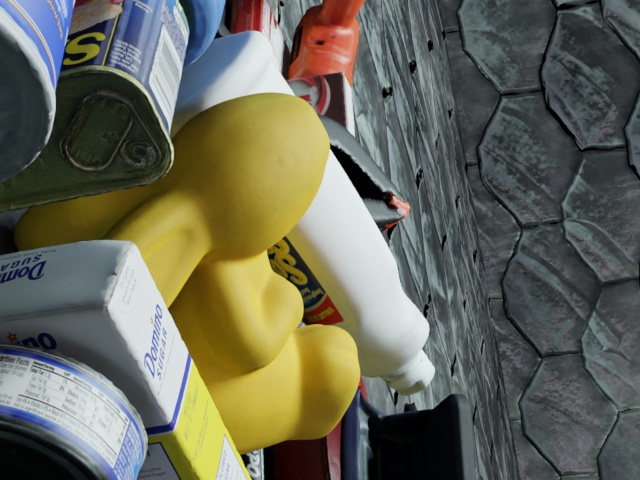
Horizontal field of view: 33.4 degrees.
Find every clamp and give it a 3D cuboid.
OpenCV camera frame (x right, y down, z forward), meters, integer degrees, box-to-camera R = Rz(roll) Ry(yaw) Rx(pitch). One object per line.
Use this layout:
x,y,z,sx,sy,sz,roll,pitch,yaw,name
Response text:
-0.026,-0.052,0.707,0.209,0.036,0.164,34,44,-25,clamp

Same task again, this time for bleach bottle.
-0.004,0.001,0.616,0.250,0.103,0.068,51,60,-26,bleach bottle

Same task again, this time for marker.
-0.047,0.143,0.717,0.020,0.020,0.121,52,33,-64,marker

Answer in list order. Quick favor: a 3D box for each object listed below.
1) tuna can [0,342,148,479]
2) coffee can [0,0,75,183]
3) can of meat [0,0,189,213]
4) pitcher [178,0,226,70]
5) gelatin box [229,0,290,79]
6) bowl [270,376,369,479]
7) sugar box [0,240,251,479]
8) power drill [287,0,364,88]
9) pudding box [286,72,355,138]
-0.107,0.077,0.375,0.033,0.086,0.086,-78,156,-49,tuna can
-0.129,-0.101,0.353,0.102,0.103,0.140,63,23,-52,coffee can
-0.106,-0.064,0.431,0.084,0.102,0.057,-87,162,-45,can of meat
-0.096,-0.205,0.530,0.145,0.149,0.242,99,-3,-56,pitcher
-0.048,-0.143,0.861,0.089,0.030,0.073,62,25,-56,gelatin box
0.001,0.168,0.821,0.162,0.055,0.162,-8,90,-76,bowl
-0.089,0.081,0.430,0.048,0.093,0.176,-81,158,-52,sugar box
0.027,-0.192,0.820,0.188,0.057,0.184,116,-12,-45,power drill
-0.019,-0.065,0.806,0.039,0.090,0.113,40,45,-72,pudding box
